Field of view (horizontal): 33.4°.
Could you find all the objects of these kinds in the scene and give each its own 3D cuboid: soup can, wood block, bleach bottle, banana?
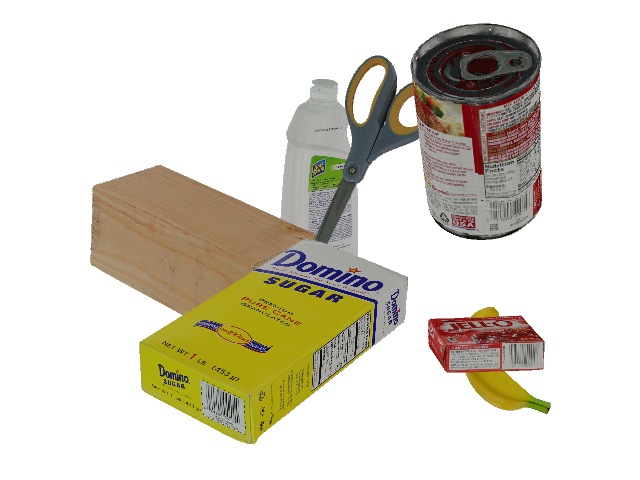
[{"bbox_3d":[0.089,-0.058,0.591,0.068,0.102,0.068,-7,44,6],"label":"soup can"},{"bbox_3d":[-0.112,0.011,0.997,0.206,0.090,0.090,24,30,32],"label":"wood block"},{"bbox_3d":[0.004,-0.065,1.248,0.102,0.251,0.068,-13,30,-32],"label":"bleach bottle"},{"bbox_3d":[0.186,0.130,1.169,0.069,0.037,0.198,11,27,-15],"label":"banana"}]

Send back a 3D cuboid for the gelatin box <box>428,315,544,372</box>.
[{"bbox_3d":[0.145,0.090,0.943,0.089,0.030,0.073,-1,13,-5],"label":"gelatin box"}]

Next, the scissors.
[{"bbox_3d":[0.049,-0.066,0.944,0.096,0.202,0.016,7,-9,19],"label":"scissors"}]

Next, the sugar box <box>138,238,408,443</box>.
[{"bbox_3d":[-0.026,0.060,0.712,0.093,0.048,0.175,21,37,29],"label":"sugar box"}]
